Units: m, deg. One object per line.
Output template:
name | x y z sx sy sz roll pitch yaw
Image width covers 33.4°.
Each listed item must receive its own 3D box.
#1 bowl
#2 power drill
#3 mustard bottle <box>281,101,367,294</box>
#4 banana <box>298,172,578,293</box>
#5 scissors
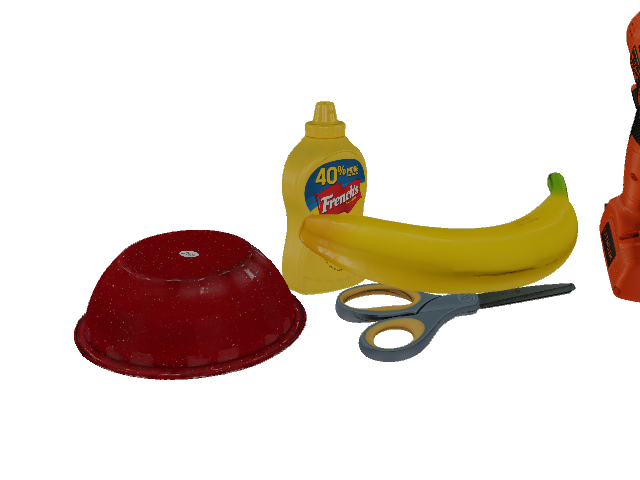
bowl | -0.091 0.034 0.736 0.162 0.055 0.162 -2 22 0
power drill | 0.240 -0.049 0.747 0.057 0.188 0.184 4 37 7
mustard bottle | 0.005 -0.046 1.092 0.096 0.192 0.058 -11 18 -35
banana | 0.083 0.002 0.614 0.197 0.037 0.070 -9 41 -32
scissors | 0.113 0.064 0.867 0.202 0.016 0.096 1 37 2
